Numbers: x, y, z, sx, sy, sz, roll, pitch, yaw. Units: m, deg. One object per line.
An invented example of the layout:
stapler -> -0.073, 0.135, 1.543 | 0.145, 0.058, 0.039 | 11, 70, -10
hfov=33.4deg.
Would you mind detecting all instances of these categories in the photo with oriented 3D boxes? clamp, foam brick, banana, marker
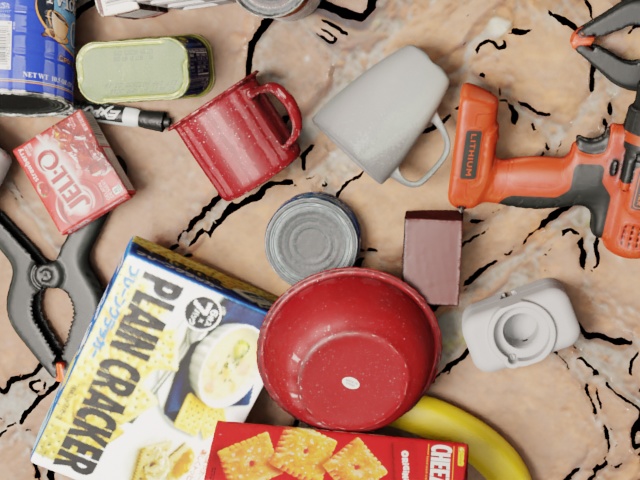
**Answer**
clamp -> 0.298, -0.170, 0.882 | 0.171, 0.039, 0.120 | 13, 101, 4
foam brick -> 0.097, 0.015, 0.931 | 0.051, 0.053, 0.078 | 3, 99, 7
banana -> 0.125, 0.189, 0.965 | 0.198, 0.037, 0.070 | 40, 102, -1
clamp -> -0.238, 0.024, 0.983 | 0.164, 0.036, 0.210 | -12, 94, 10
marker -> -0.194, -0.114, 0.963 | 0.121, 0.020, 0.020 | 9, 100, 6

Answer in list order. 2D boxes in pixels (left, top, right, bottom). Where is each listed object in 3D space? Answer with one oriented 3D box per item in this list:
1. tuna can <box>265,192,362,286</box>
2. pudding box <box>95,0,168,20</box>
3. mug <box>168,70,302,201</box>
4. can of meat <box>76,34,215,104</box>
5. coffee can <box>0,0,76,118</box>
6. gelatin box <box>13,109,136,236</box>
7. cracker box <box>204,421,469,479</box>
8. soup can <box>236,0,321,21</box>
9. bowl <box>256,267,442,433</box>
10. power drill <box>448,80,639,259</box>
tuna can -> -0.006, 0.001, 0.952 | 0.086, 0.033, 0.086 | 1, 100, 6
pudding box -> -0.168, -0.245, 0.902 | 0.039, 0.090, 0.113 | -8, 99, 10
mug -> -0.061, -0.091, 0.911 | 0.117, 0.093, 0.081 | -27, 101, 37
can of meat -> -0.150, -0.147, 0.919 | 0.102, 0.084, 0.057 | -3, 100, 8
coffee can -> -0.258, -0.182, 0.903 | 0.103, 0.102, 0.140 | 0, 86, 7
gelatin box -> -0.216, -0.059, 0.942 | 0.073, 0.030, 0.089 | -30, 86, 8
cracker box -> 0.015, 0.236, 0.928 | 0.214, 0.072, 0.164 | 5, 139, 7
soup can -> -0.033, -0.216, 0.883 | 0.068, 0.102, 0.068 | 1, 100, 7
bowl -> 0.026, 0.106, 0.900 | 0.162, 0.055, 0.162 | -1, 112, -2
power drill -> 0.206, -0.081, 0.887 | 0.188, 0.057, 0.184 | 9, 112, 8
